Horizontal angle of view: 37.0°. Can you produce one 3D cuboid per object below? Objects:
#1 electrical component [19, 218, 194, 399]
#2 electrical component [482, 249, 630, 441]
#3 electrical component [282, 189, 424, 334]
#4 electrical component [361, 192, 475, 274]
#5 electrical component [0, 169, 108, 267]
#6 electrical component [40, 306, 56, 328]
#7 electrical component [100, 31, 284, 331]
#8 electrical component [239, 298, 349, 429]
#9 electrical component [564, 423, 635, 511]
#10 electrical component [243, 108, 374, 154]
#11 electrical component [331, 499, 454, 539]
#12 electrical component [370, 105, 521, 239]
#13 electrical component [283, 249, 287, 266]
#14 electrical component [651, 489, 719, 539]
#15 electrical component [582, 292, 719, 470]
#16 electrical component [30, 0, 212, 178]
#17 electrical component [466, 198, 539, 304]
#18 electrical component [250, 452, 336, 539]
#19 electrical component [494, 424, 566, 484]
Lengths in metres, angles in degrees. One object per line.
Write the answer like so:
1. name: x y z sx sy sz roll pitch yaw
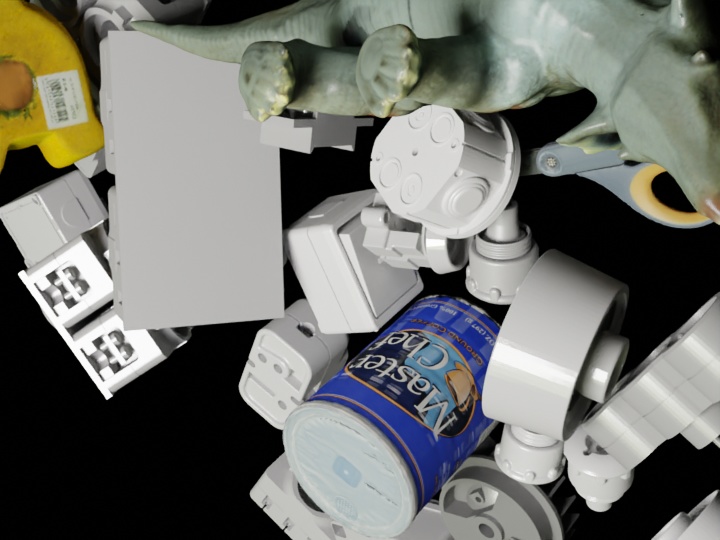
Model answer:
1. electrical component: -0.177 0.015 0.828 0.060 0.186 0.105 -33 97 6
2. electrical component: 0.122 0.048 0.631 0.060 0.108 0.108 22 132 21
3. electrical component: 0.000 0.000 0.736 0.061 0.062 0.096 -6 114 45
4. electrical component: 0.040 -0.023 0.689 0.055 0.048 0.066 7 165 31
5. electrical component: -0.268 -0.045 0.948 0.096 0.061 0.061 -12 110 47
6. electrical component: -0.227 0.020 0.947 0.079 0.077 0.044 10 125 35
7. electrical component: -0.112 -0.060 0.711 0.060 0.105 0.186 -160 68 -68
8. electrical component: -0.049 0.071 0.835 0.054 0.059 0.095 39 138 14
9. electrical component: 0.158 0.133 0.706 0.048 0.048 0.062 21 138 30
10. electrical component: -0.030 -0.109 0.679 0.042 0.081 0.063 17 106 34
11. electrical component: 0.043 0.241 0.880 0.109 0.056 0.108 6 123 40
12. electrical component: 0.049 -0.062 0.628 0.080 0.051 0.080 -17 66 43
13. electrical component: -0.128 -0.035 0.817 0.138 0.074 0.052 43 139 9
14. electrical component: 0.209 0.184 0.660 0.064 0.099 0.099 45 140 17
15. electrical component: 0.195 0.078 0.624 0.074 0.052 0.138 43 139 9
16. electrical component: -0.195 -0.164 0.794 0.105 0.060 0.186 47 139 5
17. electrical component: 0.088 -0.013 0.658 0.048 0.048 0.062 17 127 33
18. electrical component: -0.042 0.199 0.931 0.089 0.050 0.055 43 139 8
19. electrical component: 0.118 0.109 0.725 0.048 0.048 0.062 25 126 27
